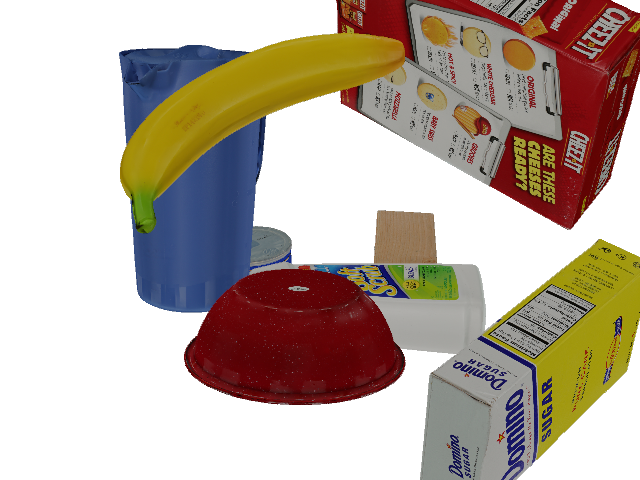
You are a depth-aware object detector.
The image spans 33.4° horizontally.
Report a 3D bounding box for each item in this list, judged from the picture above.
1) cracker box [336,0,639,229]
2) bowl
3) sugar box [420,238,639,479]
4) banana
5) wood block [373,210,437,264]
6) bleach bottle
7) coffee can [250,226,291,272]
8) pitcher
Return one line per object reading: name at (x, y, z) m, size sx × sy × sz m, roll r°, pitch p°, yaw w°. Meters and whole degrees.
cracker box at (0.113, -0.125, 0.761) m, size 0.214 × 0.072 × 0.164 m, roll 31°, pitch -28°, yaw 23°
bowl at (-0.017, 0.060, 0.769) m, size 0.162 × 0.055 × 0.162 m, roll 2°, pitch 16°, yaw -1°
sugar box at (0.130, 0.078, 0.631) m, size 0.048 × 0.093 × 0.175 m, roll 26°, pitch 43°, yaw 31°
banana at (-0.042, -0.072, 0.599) m, size 0.197 × 0.070 × 0.037 m, roll -37°, pitch -24°, yaw -24°
wood block at (0.124, 0.036, 1.587) m, size 0.091 × 0.090 × 0.206 m, roll 4°, pitch 24°, yaw 3°
bleach bottle at (0.028, 0.061, 1.026) m, size 0.251 × 0.068 × 0.102 m, roll 2°, pitch 28°, yaw 2°
coffee can at (-0.084, 0.066, 1.336) m, size 0.103 × 0.140 × 0.103 m, roll -2°, pitch 25°, yaw 1°
pitcher at (-0.114, -0.063, 1.015) m, size 0.149 × 0.243 × 0.145 m, roll -2°, pitch 15°, yaw -13°
